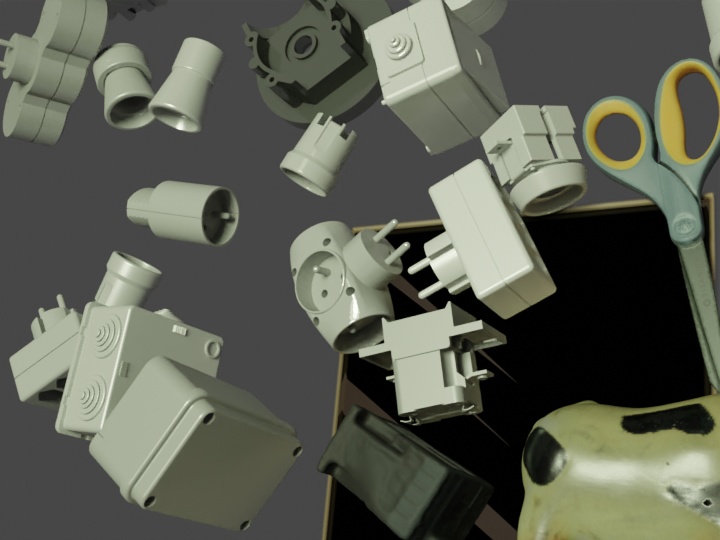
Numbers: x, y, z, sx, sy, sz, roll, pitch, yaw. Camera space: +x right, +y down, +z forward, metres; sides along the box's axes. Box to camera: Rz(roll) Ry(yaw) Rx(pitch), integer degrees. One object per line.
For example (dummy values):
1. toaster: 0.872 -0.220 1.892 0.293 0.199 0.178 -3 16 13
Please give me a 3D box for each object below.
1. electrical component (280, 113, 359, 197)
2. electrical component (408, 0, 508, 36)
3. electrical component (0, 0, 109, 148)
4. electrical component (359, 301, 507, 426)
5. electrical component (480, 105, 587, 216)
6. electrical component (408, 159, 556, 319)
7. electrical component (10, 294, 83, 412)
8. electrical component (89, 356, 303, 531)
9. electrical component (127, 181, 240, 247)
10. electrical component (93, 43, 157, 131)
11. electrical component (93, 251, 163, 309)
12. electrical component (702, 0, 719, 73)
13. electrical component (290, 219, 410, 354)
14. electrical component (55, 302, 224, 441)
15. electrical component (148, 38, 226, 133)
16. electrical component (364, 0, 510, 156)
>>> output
1. electrical component: -0.027 -0.080 0.743 0.040 0.040 0.046 26 81 33
2. electrical component: 0.038 -0.221 0.738 0.052 0.074 0.138 -46 57 7
3. electrical component: -0.259 -0.164 0.851 0.138 0.074 0.052 -56 39 29
4. electrical component: 0.045 0.058 0.649 0.081 0.042 0.063 -15 67 24
5. electrical component: 0.109 -0.066 0.654 0.048 0.066 0.055 -43 58 51
6. electrical component: 0.065 -0.009 0.660 0.076 0.047 0.083 -31 60 16
7. electrical component: -0.220 0.054 0.794 0.066 0.047 0.076 -35 59 14
8. electrical component: -0.098 0.110 0.666 0.057 0.113 0.078 36 91 37
9. electrical component: -0.133 -0.043 0.784 0.081 0.043 0.043 9 76 31
10. electrical component: -0.185 -0.145 0.850 0.045 0.045 0.055 -30 60 16
11. electrical component: -0.172 0.015 0.788 0.040 0.040 0.046 28 93 34
12. electrical component: 0.222 -0.143 0.628 0.040 0.040 0.046 -18 59 23
13. electrical component: 0.000 0.000 0.689 0.079 0.044 0.077 -42 56 25
14. electrical component: -0.143 0.074 0.714 0.048 0.100 0.099 -3 70 41
15. electrical component: -0.129 -0.143 0.822 0.044 0.044 0.065 11 73 32
16. electrical component: 0.049 -0.127 0.683 0.061 0.096 0.061 -22 62 20
